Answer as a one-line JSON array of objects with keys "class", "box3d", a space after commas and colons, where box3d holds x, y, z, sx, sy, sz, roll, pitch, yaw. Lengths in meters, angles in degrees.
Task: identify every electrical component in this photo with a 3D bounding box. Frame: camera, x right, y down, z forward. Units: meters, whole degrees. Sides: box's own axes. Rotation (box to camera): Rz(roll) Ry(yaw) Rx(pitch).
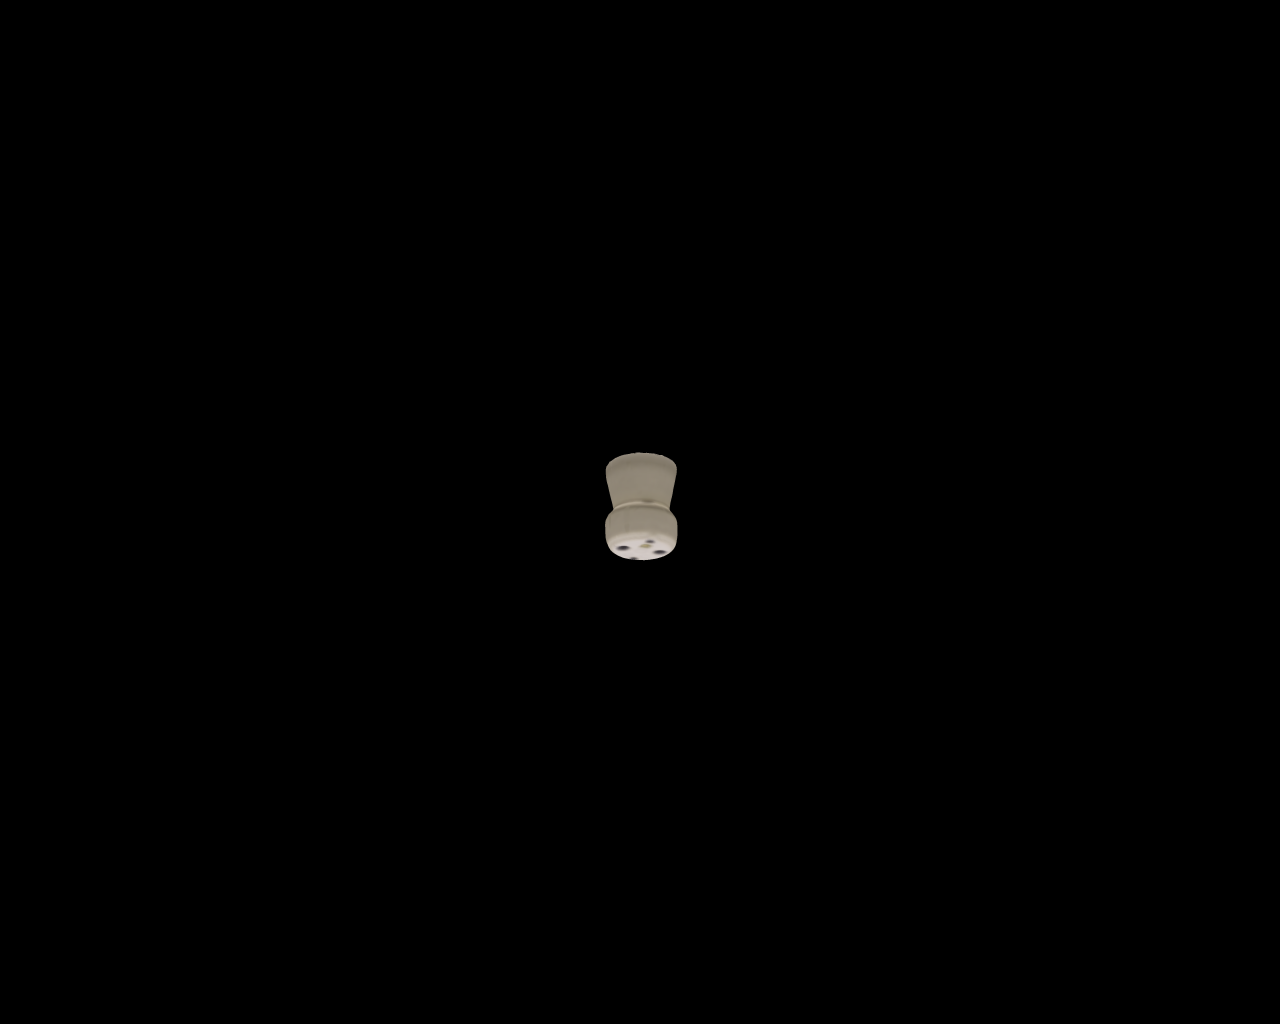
[{"class": "electrical component", "box3d": [0.001, -0.003, 0.650, 0.045, 0.055, 0.044, 0, -22, 0]}]
